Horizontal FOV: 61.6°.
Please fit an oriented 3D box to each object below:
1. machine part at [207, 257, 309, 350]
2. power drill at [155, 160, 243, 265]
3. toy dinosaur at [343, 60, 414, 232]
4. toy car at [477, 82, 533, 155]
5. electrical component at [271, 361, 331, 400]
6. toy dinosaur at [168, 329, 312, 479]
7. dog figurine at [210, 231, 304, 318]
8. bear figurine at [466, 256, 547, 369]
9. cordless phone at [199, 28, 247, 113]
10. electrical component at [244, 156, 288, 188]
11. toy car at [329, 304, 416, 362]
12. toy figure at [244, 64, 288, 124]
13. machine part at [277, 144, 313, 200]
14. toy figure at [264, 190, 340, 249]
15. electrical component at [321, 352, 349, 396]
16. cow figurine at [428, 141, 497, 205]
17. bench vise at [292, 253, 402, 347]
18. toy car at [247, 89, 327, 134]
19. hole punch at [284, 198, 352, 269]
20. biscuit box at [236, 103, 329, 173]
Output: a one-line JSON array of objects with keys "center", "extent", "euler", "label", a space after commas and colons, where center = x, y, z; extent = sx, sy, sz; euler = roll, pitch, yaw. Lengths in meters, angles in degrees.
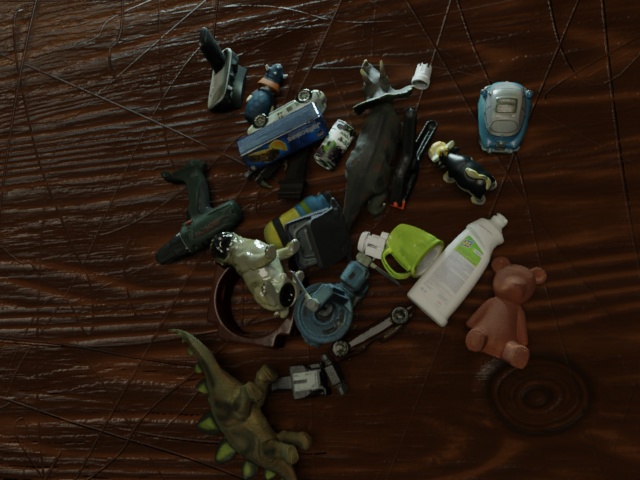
[{"center": [-0.134, 0.129, 1.175], "extent": [0.201, 0.087, 0.201], "euler": [6, 78, 15], "label": "machine part"}, {"center": [-0.310, -0.072, 1.267], "extent": [0.232, 0.086, 0.207], "euler": [-22, 70, 7], "label": "power drill"}, {"center": [0.107, -0.177, 1.124], "extent": [0.131, 0.192, 0.404], "euler": [11, 80, 19], "label": "toy dinosaur"}, {"center": [0.381, -0.265, 1.120], "extent": [0.109, 0.103, 0.161], "euler": [7, 78, 17], "label": "toy car"}, {"center": [-0.040, 0.299, 1.134], "extent": [0.119, 0.047, 0.075], "euler": [-14, 75, 12], "label": "electrical component"}, {"center": [-0.168, 0.349, 1.102], "extent": [0.198, 0.105, 0.471], "euler": [-42, 69, 25], "label": "toy dinosaur"}, {"center": [-0.142, 0.069, 1.108], "extent": [0.191, 0.121, 0.172], "euler": [2, 88, 36], "label": "dog figurine"}, {"center": [0.361, 0.131, 1.029], "extent": [0.120, 0.132, 0.195], "euler": [23, 91, 13], "label": "bear figurine"}, {"center": [-0.245, -0.396, 1.264], "extent": [0.089, 0.184, 0.146], "euler": [6, 80, 11], "label": "cordless phone"}, {"center": [-0.122, -0.169, 1.260], "extent": [0.102, 0.045, 0.078], "euler": [-52, 43, -3], "label": "electrical component"}, {"center": [0.111, 0.191, 1.098], "extent": [0.202, 0.089, 0.053], "euler": [-29, 73, 5], "label": "toy car"}, {"center": [-0.132, -0.351, 1.291], "extent": [0.058, 0.064, 0.154], "euler": [13, 76, 52], "label": "toy figure"}, {"center": [-0.053, -0.154, 1.223], "extent": [0.084, 0.039, 0.139], "euler": [1, 67, 42], "label": "machine part"}, {"center": [-0.042, -0.042, 1.191], "extent": [0.180, 0.082, 0.089], "euler": [-42, 75, 4], "label": "toy figure"}, {"center": [0.031, 0.275, 1.112], "extent": [0.021, 0.063, 0.094], "euler": [-29, 82, 7], "label": "electrical component"}, {"center": [0.289, -0.150, 1.121], "extent": [0.167, 0.098, 0.068], "euler": [43, 98, 19], "label": "cow figurine"}, {"center": [0.029, 0.115, 1.055], "extent": [0.223, 0.240, 0.129], "euler": [-44, 72, 4], "label": "bench vise"}, {"center": [-0.075, -0.284, 1.254], "extent": [0.202, 0.073, 0.056], "euler": [-27, 69, 8], "label": "toy car"}, {"center": [-0.002, -0.003, 1.124], "extent": [0.092, 0.116, 0.142], "euler": [-9, 103, 46], "label": "hole punch"}, {"center": [-0.084, -0.230, 1.210], "extent": [0.203, 0.059, 0.063], "euler": [-25, 46, 6], "label": "biscuit box"}]
